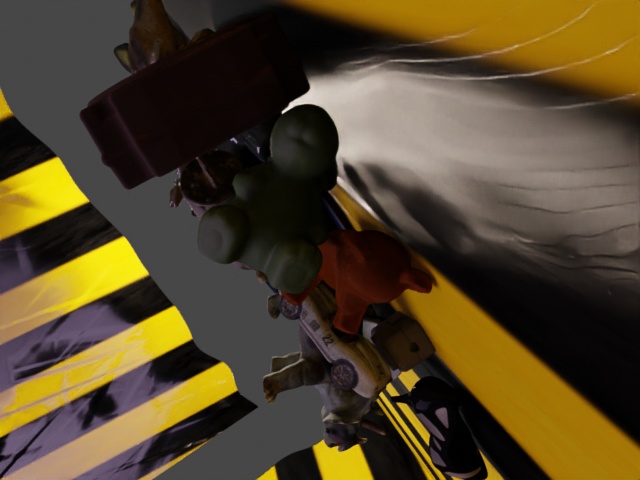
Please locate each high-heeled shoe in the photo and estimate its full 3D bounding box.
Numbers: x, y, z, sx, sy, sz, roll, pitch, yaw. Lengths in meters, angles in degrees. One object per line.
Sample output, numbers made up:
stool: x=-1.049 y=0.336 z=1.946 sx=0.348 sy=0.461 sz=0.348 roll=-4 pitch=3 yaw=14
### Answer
high-heeled shoe: x=0.209 y=0.280 z=0.778 sx=0.248 sy=0.086 sz=0.145 roll=41 pitch=147 yaw=-18

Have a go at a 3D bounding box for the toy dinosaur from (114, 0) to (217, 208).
toy dinosaur: x=-0.258 y=-0.285 z=0.865 sx=0.199 sy=0.105 sz=0.470 roll=15 pitch=111 yaw=43

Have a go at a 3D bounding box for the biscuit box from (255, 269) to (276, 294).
biscuit box: x=-0.095 y=0.049 z=1.118 sx=0.202 sy=0.059 sz=0.063 roll=51 pitch=138 yaw=-11

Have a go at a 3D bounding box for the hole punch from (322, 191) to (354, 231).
hole punch: x=-0.002 y=-0.002 z=0.786 sx=0.142 sy=0.092 sz=0.116 roll=53 pitch=177 yaw=2

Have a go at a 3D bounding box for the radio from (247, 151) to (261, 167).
radio: x=-0.118 y=-0.156 z=0.944 sx=0.131 sy=0.073 sz=0.230 roll=59 pitch=172 yaw=-21

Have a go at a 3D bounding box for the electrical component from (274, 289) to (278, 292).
electrical component: x=-0.080 y=0.046 z=1.010 sx=0.115 sy=0.058 sz=0.134 roll=59 pitch=179 yaw=36

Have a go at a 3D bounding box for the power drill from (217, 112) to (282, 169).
power drill: x=-0.138 y=-0.150 z=0.776 sx=0.086 sy=0.207 sz=0.232 roll=-6 pitch=-137 yaw=-48

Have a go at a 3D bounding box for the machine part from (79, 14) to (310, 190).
machine part: x=-0.125 y=-0.139 z=0.533 sx=0.087 sy=0.201 sz=0.201 roll=64 pitch=172 yaw=-19

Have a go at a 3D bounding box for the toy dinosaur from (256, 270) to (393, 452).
toy dinosaur: x=0.005 y=0.129 z=0.838 sx=0.131 sy=0.192 sz=0.404 roll=76 pitch=-171 yaw=-78

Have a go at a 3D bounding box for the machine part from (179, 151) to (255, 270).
machine part: x=-0.107 y=-0.031 z=0.666 sx=0.079 sy=0.079 sz=0.243 roll=53 pitch=173 yaw=31

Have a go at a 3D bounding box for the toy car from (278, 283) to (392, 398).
toy car: x=0.017 y=0.125 z=0.734 sx=0.202 sy=0.056 sz=0.073 roll=51 pitch=-158 yaw=18

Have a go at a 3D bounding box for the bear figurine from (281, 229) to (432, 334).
bear figurine: x=0.037 y=0.049 z=0.606 sx=0.120 sy=0.132 sz=0.196 roll=30 pitch=-178 yaw=-11

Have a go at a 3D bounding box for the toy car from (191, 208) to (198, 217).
toy car: x=-0.188 y=-0.104 z=0.971 sx=0.161 sy=0.109 sz=0.103 roll=156 pitch=99 yaw=-75

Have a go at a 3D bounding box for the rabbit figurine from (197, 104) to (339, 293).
rabbit figurine: x=-0.024 y=-0.055 z=0.545 sx=0.121 sy=0.170 sz=0.159 roll=27 pitch=-157 yaw=3
